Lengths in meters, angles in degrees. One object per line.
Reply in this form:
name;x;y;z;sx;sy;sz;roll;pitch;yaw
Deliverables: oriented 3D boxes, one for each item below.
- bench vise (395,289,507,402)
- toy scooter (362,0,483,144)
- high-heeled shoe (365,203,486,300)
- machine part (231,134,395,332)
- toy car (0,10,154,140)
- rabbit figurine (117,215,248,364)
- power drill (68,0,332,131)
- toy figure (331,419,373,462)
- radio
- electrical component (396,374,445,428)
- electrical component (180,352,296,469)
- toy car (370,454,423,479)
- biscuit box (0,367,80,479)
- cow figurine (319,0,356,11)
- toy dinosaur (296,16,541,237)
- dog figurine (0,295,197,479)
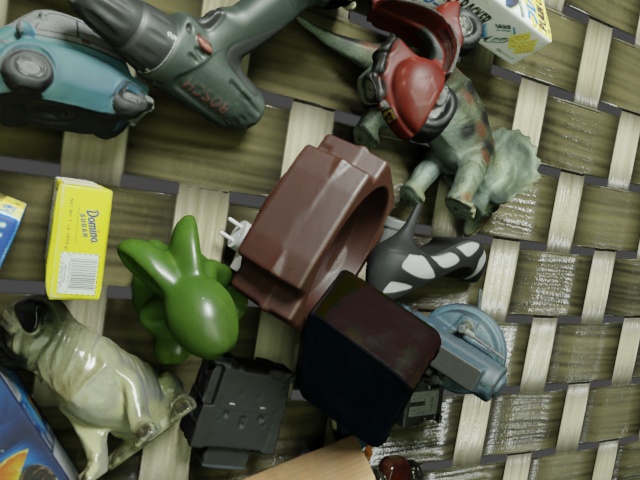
bench vise;0.162;0.132;0.742;0.240;0.224;0.128;2;103;-57
toy scooter;0.097;-0.203;0.588;0.135;0.075;0.184;28;73;-16
high-heeled shoe;0.151;0.054;0.728;0.248;0.086;0.145;36;72;-42
machine part;-0.001;-0.002;0.609;0.087;0.201;0.201;28;82;17
toy car;-0.245;-0.162;0.513;0.161;0.109;0.103;3;79;-36
rabbit figurine;-0.131;0.055;0.561;0.121;0.170;0.159;-26;110;-22
power drill;-0.094;-0.224;0.530;0.207;0.086;0.231;-49;145;-3
toy figure;0.048;0.282;0.751;0.058;0.064;0.154;-16;115;-63
radio;0.049;0.148;0.623;0.073;0.131;0.229;-48;159;-31
electrical component;0.124;0.230;0.788;0.119;0.048;0.074;8;93;-29
electrical component;-0.104;0.211;0.664;0.115;0.058;0.134;16;90;-26
toy car;0.103;0.421;0.803;0.089;0.053;0.202;1;94;-37
biscuit box;-0.316;0.207;0.553;0.063;0.059;0.202;-28;109;-20
cow figurine;0.022;-0.294;0.586;0.068;0.167;0.098;-40;118;-2
toy dinosaur;0.154;-0.164;0.710;0.192;0.131;0.404;-46;110;-28
dog figurine;-0.234;0.137;0.578;0.121;0.172;0.190;-36;80;-4
